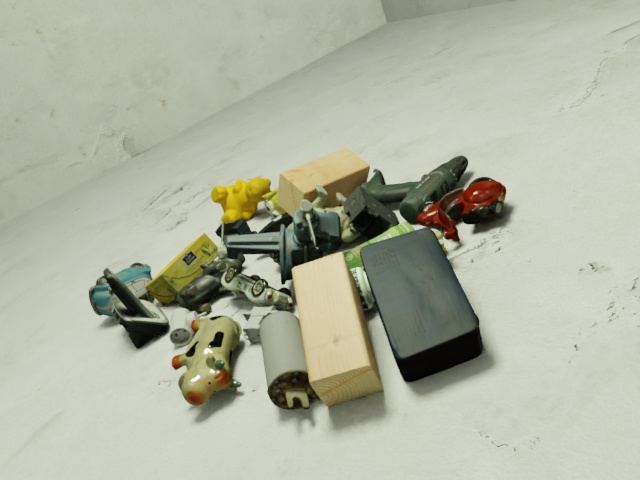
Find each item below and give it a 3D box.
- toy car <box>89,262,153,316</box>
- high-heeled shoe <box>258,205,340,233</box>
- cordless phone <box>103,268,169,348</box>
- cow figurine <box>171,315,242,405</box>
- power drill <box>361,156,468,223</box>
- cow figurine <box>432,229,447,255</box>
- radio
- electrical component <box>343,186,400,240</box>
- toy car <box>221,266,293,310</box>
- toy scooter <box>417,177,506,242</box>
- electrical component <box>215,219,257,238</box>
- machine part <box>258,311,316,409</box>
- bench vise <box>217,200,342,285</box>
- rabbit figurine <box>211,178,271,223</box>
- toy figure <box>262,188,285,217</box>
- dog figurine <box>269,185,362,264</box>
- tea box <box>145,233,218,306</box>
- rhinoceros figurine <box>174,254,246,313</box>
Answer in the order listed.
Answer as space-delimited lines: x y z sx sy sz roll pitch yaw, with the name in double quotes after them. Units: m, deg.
-0.458 0.131 1.287 0.103 0.109 0.161 32 44 32 "toy car"
-0.059 -0.054 1.321 0.249 0.086 0.145 -17 26 -2 "high-heeled shoe"
-0.417 0.127 1.154 0.089 0.184 0.147 -38 30 -18 "cordless phone"
-0.189 0.209 0.943 0.127 0.085 0.195 -19 25 20 "cow figurine"
0.213 -0.124 1.249 0.208 0.085 0.232 9 43 35 "power drill"
0.180 0.042 0.968 0.167 0.068 0.098 -38 36 -20 "cow figurine"
0.152 0.090 0.834 0.131 0.073 0.230 -20 45 4 "radio"
0.109 -0.050 1.132 0.058 0.115 0.134 -46 24 18 "electrical component"
-0.131 0.100 1.094 0.202 0.073 0.056 17 82 51 "toy car"
0.283 -0.053 1.056 0.184 0.075 0.135 -20 27 14 "toy scooter"
-0.198 -0.013 1.358 0.119 0.074 0.048 -12 29 30 "electrical component"
-0.055 0.189 0.873 0.079 0.079 0.243 -23 28 0 "machine part"
-0.081 0.010 1.042 0.241 0.223 0.129 -1 63 -2 "bench vise"
-0.193 -0.119 1.500 0.162 0.122 0.173 -14 -8 -42 "rabbit figurine"
-0.076 -0.112 1.404 0.089 0.082 0.180 -24 -4 -40 "toy figure"
-0.005 -0.007 1.199 0.190 0.172 0.121 -46 33 27 "dog figurine"
-0.324 0.069 1.282 0.098 0.068 0.170 -31 16 42 "tea box"
-0.239 0.089 1.215 0.190 0.073 0.112 -45 21 -31 "rhinoceros figurine"
